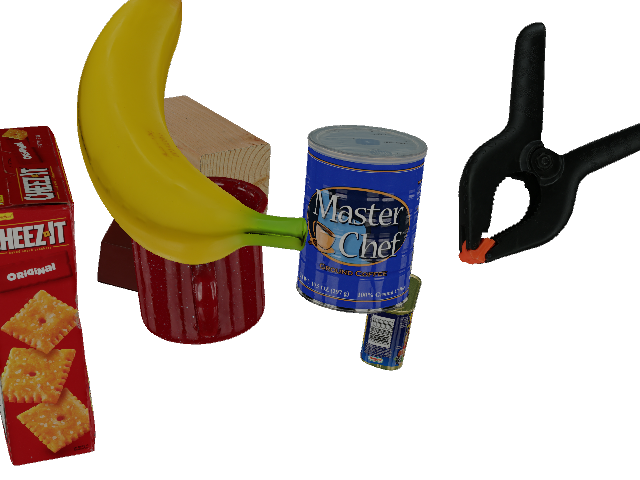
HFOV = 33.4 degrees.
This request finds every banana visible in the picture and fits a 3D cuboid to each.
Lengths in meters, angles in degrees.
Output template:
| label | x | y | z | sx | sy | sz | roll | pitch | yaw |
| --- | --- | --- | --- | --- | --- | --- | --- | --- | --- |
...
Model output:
| label | x | y | z | sx | sy | sz | roll | pitch | yaw |
| --- | --- | --- | --- | --- | --- | --- | --- | --- | --- |
| banana | -0.070 | -0.050 | 0.457 | 0.069 | 0.037 | 0.198 | -9 | 45 | -20 |

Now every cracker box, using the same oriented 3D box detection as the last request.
| label | x | y | z | sx | sy | sz | roll | pitch | yaw |
| --- | --- | --- | --- | --- | --- | --- | --- | --- | --- |
| cracker box | -0.224 | 0.038 | 0.830 | 0.072 | 0.214 | 0.164 | -7 | 28 | -18 |

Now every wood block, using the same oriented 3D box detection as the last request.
| label | x | y | z | sx | sy | sz | roll | pitch | yaw |
| --- | --- | --- | --- | --- | --- | --- | --- | --- | --- |
| wood block | -0.152 | -0.099 | 1.271 | 0.090 | 0.090 | 0.206 | -12 | 29 | -32 |

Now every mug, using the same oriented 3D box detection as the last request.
| label | x | y | z | sx | sy | sz | roll | pitch | yaw |
| --- | --- | --- | --- | --- | --- | --- | --- | --- | --- |
| mug | -0.075 | 0.018 | 0.674 | 0.093 | 0.081 | 0.117 | -7 | 26 | -11 |

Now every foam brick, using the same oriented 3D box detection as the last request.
| label | x | y | z | sx | sy | sz | roll | pitch | yaw |
| --- | --- | --- | --- | --- | --- | --- | --- | --- | --- |
| foam brick | -0.180 | 0.018 | 1.076 | 0.078 | 0.051 | 0.053 | 15 | 33 | 2 |

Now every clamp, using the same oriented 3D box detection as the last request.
| label | x | y | z | sx | sy | sz | roll | pitch | yaw |
| --- | --- | --- | --- | --- | --- | --- | --- | --- | --- |
| clamp | 0.158 | -0.051 | 0.726 | 0.120 | 0.171 | 0.039 | 27 | -6 | 2 |

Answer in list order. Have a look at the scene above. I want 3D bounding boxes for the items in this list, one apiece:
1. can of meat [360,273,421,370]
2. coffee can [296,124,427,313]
| label | x | y | z | sx | sy | sz | roll | pitch | yaw |
| --- | --- | --- | --- | --- | --- | --- | --- | --- | --- |
| can of meat | 0.083 | 0.095 | 1.281 | 0.057 | 0.084 | 0.102 | 12 | 25 | 7 |
| coffee can | 0.035 | -0.021 | 0.934 | 0.103 | 0.140 | 0.103 | 4 | 20 | -2 |
